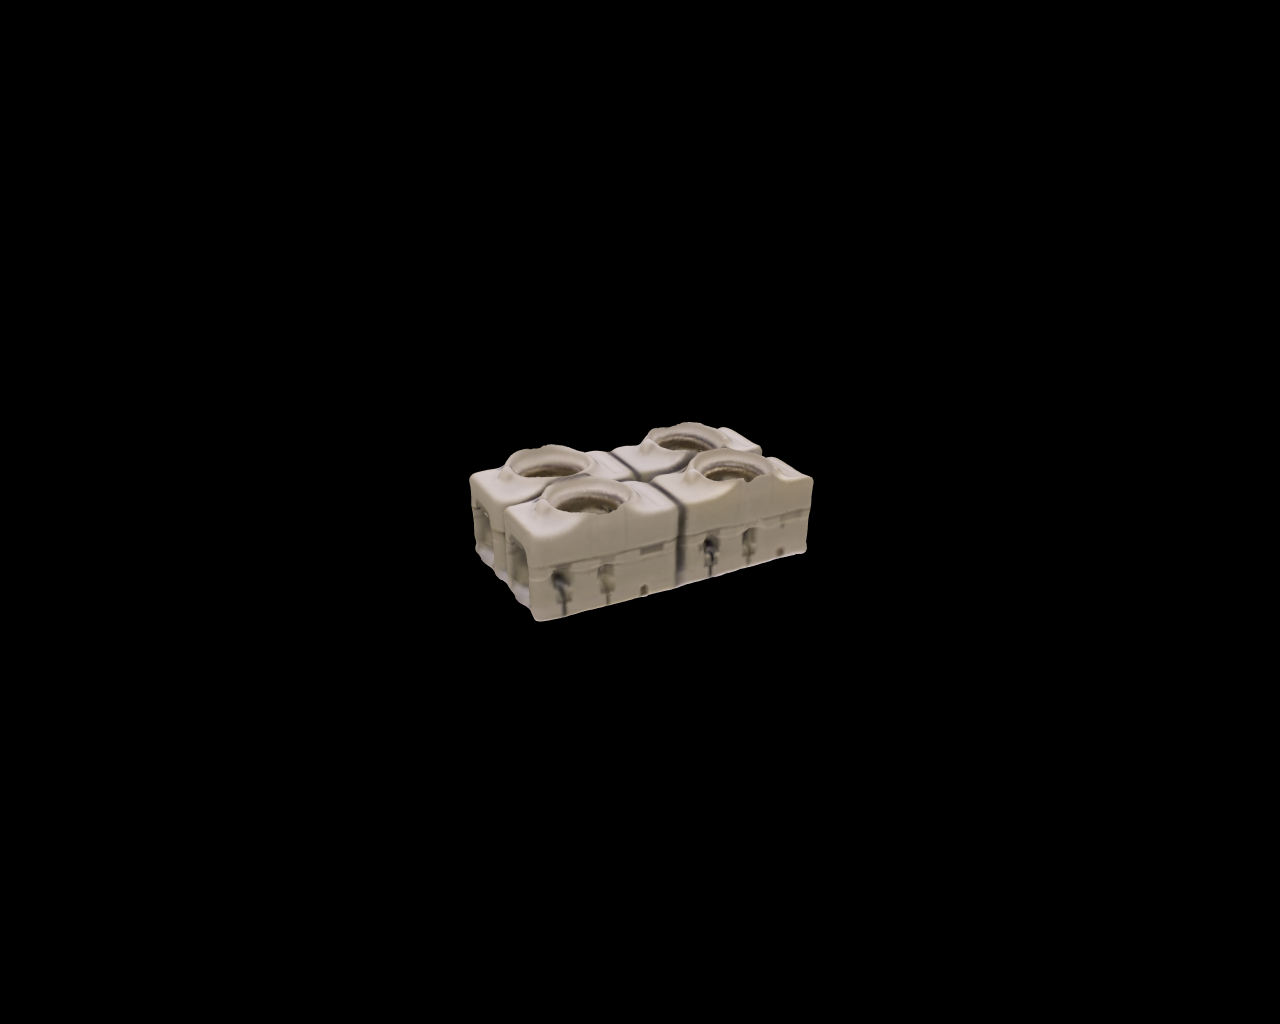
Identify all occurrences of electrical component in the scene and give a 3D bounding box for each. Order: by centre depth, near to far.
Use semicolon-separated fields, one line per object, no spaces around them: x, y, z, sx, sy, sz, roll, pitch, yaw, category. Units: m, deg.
0.001;-0.003;0.650;0.186;0.060;0.105;-12;28;-25;electrical component
